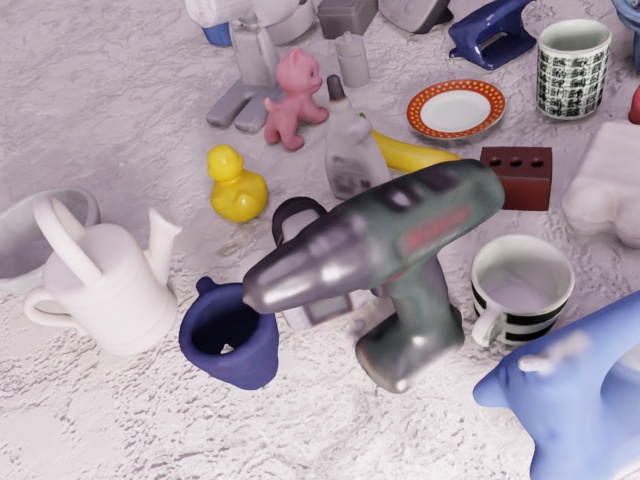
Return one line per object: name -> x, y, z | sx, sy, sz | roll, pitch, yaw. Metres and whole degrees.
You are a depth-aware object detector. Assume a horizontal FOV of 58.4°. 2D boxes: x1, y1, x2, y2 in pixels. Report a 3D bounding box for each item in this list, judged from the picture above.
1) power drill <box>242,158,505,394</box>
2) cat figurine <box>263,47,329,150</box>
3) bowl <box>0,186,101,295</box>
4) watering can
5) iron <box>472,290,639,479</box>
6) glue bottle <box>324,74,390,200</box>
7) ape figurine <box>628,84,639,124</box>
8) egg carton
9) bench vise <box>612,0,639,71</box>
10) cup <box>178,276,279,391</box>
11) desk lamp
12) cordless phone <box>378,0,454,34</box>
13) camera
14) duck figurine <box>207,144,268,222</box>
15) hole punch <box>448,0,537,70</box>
power drill -> 0.060, 0.039, 0.486 | 0.230, 0.209, 0.075 | -35, 48, -15
cat figurine -> -0.039, -0.212, 0.811 | 0.067, 0.118, 0.128 | 18, 56, 30
bowl -> -0.347, 0.012, 0.733 | 0.167, 0.075, 0.167 | -9, 47, 10
watering can -> -0.228, 0.024, 0.600 | 0.100, 0.194, 0.173 | 25, 60, 34
iron -> 0.250, 0.077, 0.437 | 0.258, 0.142, 0.118 | -26, 46, -7
glue bottle -> 0.034, -0.114, 0.659 | 0.077, 0.173, 0.037 | 15, 55, 29
ape figurine -> 0.394, -0.170, 0.653 | 0.077, 0.092, 0.076 | -6, 47, 13
egg carton -> 0.320, -0.062, 0.593 | 0.107, 0.069, 0.150 | 17, 56, 30
bench vise -> 0.424, -0.352, 0.722 | 0.121, 0.220, 0.207 | -8, 47, 11
cup -> -0.083, 0.095, 0.559 | 0.092, 0.095, 0.117 | -31, 47, -11
desk lamp -> -0.109, -0.309, 0.855 | 0.117, 0.214, 0.203 | 14, 54, 28
cordless phone -> 0.144, -0.438, 0.914 | 0.094, 0.185, 0.147 | -28, 46, -9
camera -> 0.006, 0.002, 0.612 | 0.143, 0.101, 0.136 | -22, 46, -3
duck figurine -> -0.114, -0.081, 0.736 | 0.077, 0.086, 0.104 | -27, 46, -8
hole punch -> 0.248, -0.315, 0.834 | 0.109, 0.091, 0.100 | -33, 47, -13
